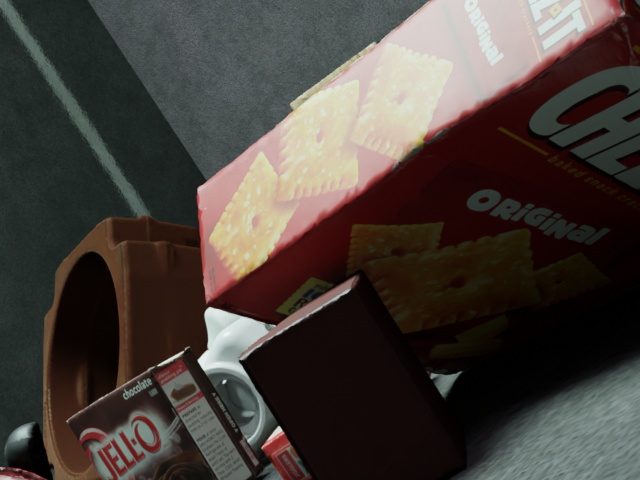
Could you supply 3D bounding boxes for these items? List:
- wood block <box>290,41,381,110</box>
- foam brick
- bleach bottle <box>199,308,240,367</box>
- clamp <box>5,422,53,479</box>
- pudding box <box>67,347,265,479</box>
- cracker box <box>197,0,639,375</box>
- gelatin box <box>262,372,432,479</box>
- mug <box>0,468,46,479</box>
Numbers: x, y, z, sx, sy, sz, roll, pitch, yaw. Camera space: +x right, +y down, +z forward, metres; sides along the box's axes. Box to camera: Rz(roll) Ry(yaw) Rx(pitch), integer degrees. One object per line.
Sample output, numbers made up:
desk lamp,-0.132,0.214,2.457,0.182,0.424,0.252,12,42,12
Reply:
wood block,0.076,-0.056,0.897,0.091,0.206,0.090,-34,-1,17
foam brick,0.013,0.059,0.402,0.051,0.078,0.053,-32,0,8
bleach bottle,-0.005,0.001,0.758,0.250,0.102,0.068,-50,30,-13
clamp,-0.155,0.161,0.609,0.172,0.120,0.039,-38,28,29
pudding box,-0.096,0.126,0.650,0.114,0.090,0.039,-33,-1,42
cracker box,0.077,-0.022,0.449,0.163,0.072,0.214,21,-41,-39
gelatin box,0.016,0.087,0.549,0.073,0.030,0.089,-35,-2,14
mug,-0.177,0.171,0.528,0.117,0.093,0.081,10,22,18
